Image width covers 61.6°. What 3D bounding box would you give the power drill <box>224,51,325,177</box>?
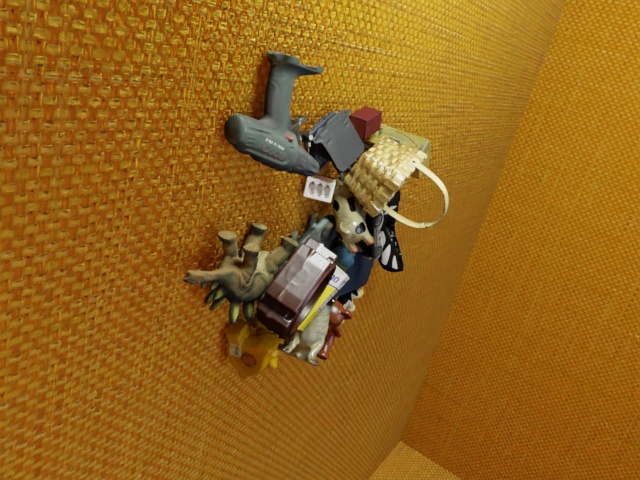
[{"bbox_3d":[-0.062,-0.232,1.001,0.232,0.086,0.207,6,111,-46],"label":"power drill"}]

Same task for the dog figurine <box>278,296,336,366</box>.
[{"bbox_3d":[-0.022,0.217,1.394,0.190,0.121,0.172,-66,-168,-15],"label":"dog figurine"}]

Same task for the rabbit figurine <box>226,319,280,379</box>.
[{"bbox_3d":[-0.135,0.240,1.278,0.173,0.122,0.162,-62,155,-54],"label":"rabbit figurine"}]

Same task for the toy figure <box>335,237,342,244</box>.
[{"bbox_3d":[0.089,-0.046,1.500,0.058,0.064,0.154,25,85,-23],"label":"toy figure"}]

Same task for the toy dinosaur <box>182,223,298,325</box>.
[{"bbox_3d":[-0.140,0.069,1.136,0.198,0.105,0.471,-63,159,14],"label":"toy dinosaur"}]

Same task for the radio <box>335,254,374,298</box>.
[{"bbox_3d":[0.079,0.083,1.583,0.229,0.073,0.131,-13,124,-60],"label":"radio"}]

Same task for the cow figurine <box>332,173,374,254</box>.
[{"bbox_3d":[0.063,-0.079,1.321,0.127,0.085,0.195,46,28,-48],"label":"cow figurine"}]

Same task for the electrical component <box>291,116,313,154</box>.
[{"bbox_3d":[-0.056,-0.202,1.104,0.102,0.045,0.078,-39,146,-42],"label":"electrical component"}]

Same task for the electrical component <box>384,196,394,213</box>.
[{"bbox_3d":[0.170,-0.128,1.579,0.134,0.058,0.114,-41,148,-40],"label":"electrical component"}]

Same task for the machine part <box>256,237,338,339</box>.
[{"bbox_3d":[-0.048,0.109,1.175,0.201,0.087,0.201,-52,171,-20],"label":"machine part"}]

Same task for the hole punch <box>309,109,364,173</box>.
[{"bbox_3d":[0.022,-0.219,1.212,0.142,0.092,0.115,-45,119,-30],"label":"hole punch"}]

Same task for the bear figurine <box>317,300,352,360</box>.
[{"bbox_3d":[0.011,0.240,1.489,0.132,0.120,0.195,-59,178,-22],"label":"bear figurine"}]

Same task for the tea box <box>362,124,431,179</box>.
[{"bbox_3d":[0.200,-0.235,1.410,0.068,0.170,0.098,-57,152,-20],"label":"tea box"}]

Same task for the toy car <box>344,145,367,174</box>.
[{"bbox_3d":[0.108,-0.187,1.420,0.089,0.053,0.202,-57,154,-9],"label":"toy car"}]

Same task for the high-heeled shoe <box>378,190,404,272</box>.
[{"bbox_3d":[0.242,-0.025,1.705,0.086,0.145,0.248,10,106,-64],"label":"high-heeled shoe"}]

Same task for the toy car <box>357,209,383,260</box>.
[{"bbox_3d":[0.131,-0.025,1.447,0.056,0.074,0.201,-48,148,-35],"label":"toy car"}]

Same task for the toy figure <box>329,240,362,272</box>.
[{"bbox_3d":[0.028,0.069,1.429,0.180,0.082,0.089,-47,142,19],"label":"toy figure"}]

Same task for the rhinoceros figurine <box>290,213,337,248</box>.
[{"bbox_3d":[-0.003,-0.004,1.349,0.190,0.073,0.112,-40,143,-41],"label":"rhinoceros figurine"}]

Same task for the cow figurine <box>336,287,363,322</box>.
[{"bbox_3d":[0.074,0.176,1.665,0.167,0.068,0.098,-44,141,-37],"label":"cow figurine"}]
